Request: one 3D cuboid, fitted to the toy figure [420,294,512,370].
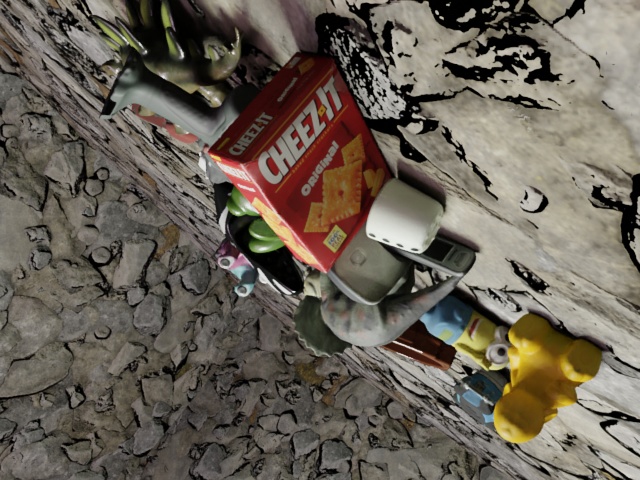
[{"bbox_3d":[0.247,0.150,0.914,0.180,0.082,0.089,29,-176,8],"label":"toy figure"}]

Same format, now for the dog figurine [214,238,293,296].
[{"bbox_3d":[-0.150,0.016,1.185,0.108,0.191,0.219,56,-174,-20],"label":"dog figurine"}]

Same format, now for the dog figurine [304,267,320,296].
[{"bbox_3d":[0.037,0.103,1.300,0.172,0.121,0.190,34,151,6],"label":"dog figurine"}]

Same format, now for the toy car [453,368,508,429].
[{"bbox_3d":[0.347,0.319,1.131,0.109,0.103,0.161,33,161,35],"label":"toy car"}]

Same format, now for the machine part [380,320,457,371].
[{"bbox_3d":[0.180,0.186,1.092,0.201,0.087,0.201,19,165,15],"label":"machine part"}]

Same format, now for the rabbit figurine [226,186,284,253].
[{"bbox_3d":[-0.065,-0.055,0.917,0.170,0.159,0.121,36,157,14],"label":"rabbit figurine"}]

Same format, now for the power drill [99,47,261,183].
[{"bbox_3d":[-0.183,-0.155,0.726,0.207,0.086,0.232,28,154,-22],"label":"power drill"}]

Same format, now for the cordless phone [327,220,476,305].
[{"bbox_3d":[0.116,0.038,0.770,0.184,0.146,0.088,21,147,37],"label":"cordless phone"}]

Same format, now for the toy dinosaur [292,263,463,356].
[{"bbox_3d":[0.081,0.121,0.932,0.131,0.192,0.405,12,173,-30],"label":"toy dinosaur"}]

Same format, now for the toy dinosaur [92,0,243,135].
[{"bbox_3d":[-0.229,-0.261,0.801,0.472,0.105,0.198,19,153,41],"label":"toy dinosaur"}]

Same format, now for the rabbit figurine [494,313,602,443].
[{"bbox_3d":[0.305,0.216,0.782,0.122,0.173,0.162,29,159,23],"label":"rabbit figurine"}]

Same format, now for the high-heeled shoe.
[{"bbox_3d":[-0.115,-0.002,0.988,0.248,0.086,0.145,55,172,-22],"label":"high-heeled shoe"}]

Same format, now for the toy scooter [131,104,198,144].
[{"bbox_3d":[-0.287,-0.239,1.012,0.135,0.075,0.184,22,-174,-42],"label":"toy scooter"}]
